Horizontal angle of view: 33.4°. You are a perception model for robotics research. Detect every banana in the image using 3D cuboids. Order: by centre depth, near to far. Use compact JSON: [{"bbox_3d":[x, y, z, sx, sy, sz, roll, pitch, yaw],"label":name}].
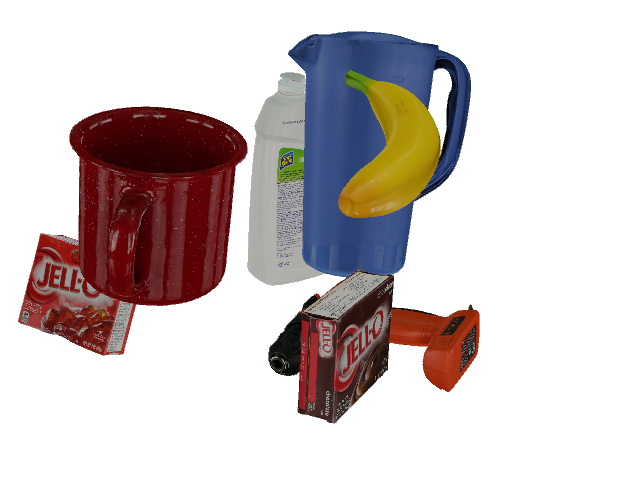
[{"bbox_3d":[0.048,-0.063,0.731,0.069,0.037,0.197,3,31,1],"label":"banana"}]

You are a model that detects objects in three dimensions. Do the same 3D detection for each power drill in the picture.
[{"bbox_3d":[0.059,0.102,1.110,0.188,0.057,0.184,11,28,25],"label":"power drill"}]

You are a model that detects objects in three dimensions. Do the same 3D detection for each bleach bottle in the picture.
[{"bbox_3d":[-0.034,-0.075,1.270,0.102,0.251,0.068,-13,30,-34],"label":"bleach bottle"}]

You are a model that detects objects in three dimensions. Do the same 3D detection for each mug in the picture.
[{"bbox_3d":[-0.090,-0.012,0.568,0.093,0.081,0.117,8,27,0],"label":"mug"}]

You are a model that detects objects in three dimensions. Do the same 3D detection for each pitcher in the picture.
[{"bbox_3d":[0.054,-0.089,1.090,0.149,0.243,0.144,12,15,32],"label":"pitcher"}]

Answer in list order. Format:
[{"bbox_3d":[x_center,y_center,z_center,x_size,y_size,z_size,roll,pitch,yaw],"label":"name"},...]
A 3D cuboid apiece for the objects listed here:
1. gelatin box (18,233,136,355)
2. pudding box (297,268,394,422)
[{"bbox_3d":[-0.184,0.040,0.820,0.089,0.073,0.030,17,4,25],"label":"gelatin box"},{"bbox_3d":[0.022,0.083,0.869,0.039,0.090,0.113,12,22,21],"label":"pudding box"}]
